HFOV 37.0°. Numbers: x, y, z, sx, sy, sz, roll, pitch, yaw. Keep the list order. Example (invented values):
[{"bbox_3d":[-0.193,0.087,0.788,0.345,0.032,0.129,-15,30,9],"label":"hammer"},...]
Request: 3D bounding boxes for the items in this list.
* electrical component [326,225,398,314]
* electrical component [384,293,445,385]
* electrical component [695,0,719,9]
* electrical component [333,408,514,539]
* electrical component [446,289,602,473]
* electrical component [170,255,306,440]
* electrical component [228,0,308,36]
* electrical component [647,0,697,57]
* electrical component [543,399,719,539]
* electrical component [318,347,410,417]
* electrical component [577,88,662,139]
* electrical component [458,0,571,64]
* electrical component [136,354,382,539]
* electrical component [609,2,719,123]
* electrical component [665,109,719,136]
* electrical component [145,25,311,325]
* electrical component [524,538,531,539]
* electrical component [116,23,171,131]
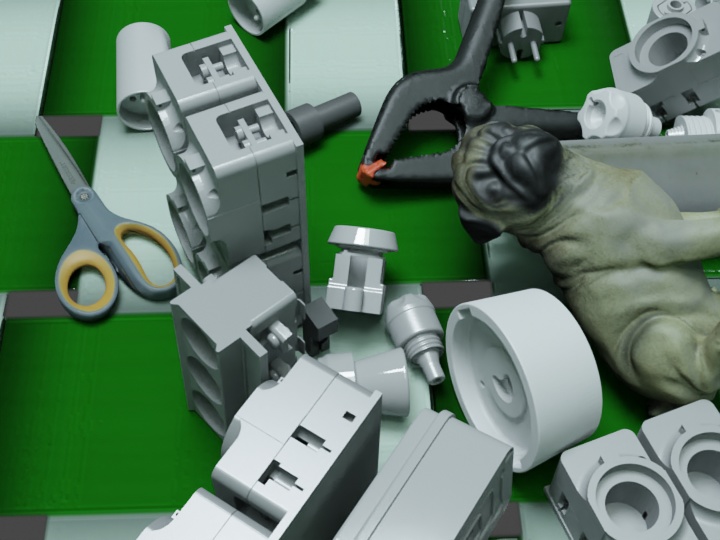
[{"bbox_3d":[0.000,0.000,0.727,0.048,0.066,0.055,7,89,4],"label":"electrical component"},{"bbox_3d":[0.040,0.048,0.714,0.035,0.035,0.061,-16,59,-11],"label":"electrical component"},{"bbox_3d":[0.299,-0.196,0.862,0.044,0.077,0.079,0,55,-1],"label":"electrical component"},{"bbox_3d":[0.037,0.145,0.617,0.057,0.078,0.113,24,58,23],"label":"electrical component"},{"bbox_3d":[0.105,0.063,0.663,0.060,0.108,0.108,-17,57,-19],"label":"electrical component"},{"bbox_3d":[-0.072,0.051,0.657,0.063,0.121,0.079,-35,63,-25],"label":"electrical component"},{"bbox_3d":[-0.067,-0.237,0.906,0.043,0.043,0.081,37,62,22],"label":"electrical component"},{"bbox_3d":[0.245,-0.188,0.862,0.044,0.065,0.044,0,55,-1],"label":"electrical component"},{"bbox_3d":[0.198,0.176,0.611,0.105,0.060,0.186,-18,57,-13],"label":"electrical component"},{"bbox_3d":[0.002,0.074,0.689,0.055,0.045,0.045,-5,55,-4],"label":"electrical component"},{"bbox_3d":[0.197,-0.110,0.798,0.062,0.043,0.043,7,49,-33],"label":"electrical component"},{"bbox_3d":[0.129,-0.199,0.880,0.083,0.047,0.075,-5,60,-4],"label":"electrical component"},{"bbox_3d":[-0.064,0.148,0.599,0.060,0.105,0.186,28,59,18],"label":"electrical component"},{"bbox_3d":[0.243,-0.157,0.821,0.089,0.056,0.050,-24,49,28],"label":"electrical component"},{"bbox_3d":[0.273,-0.101,0.816,0.081,0.043,0.043,1,55,0],"label":"electrical component"},{"bbox_3d":[-0.082,-0.044,0.684,0.060,0.186,0.105,-22,58,-15],"label":"electrical component"},{"bbox_3d":[0.086,0.199,0.571,0.048,0.099,0.099,-19,57,2],"label":"electrical component"},{"bbox_3d":[-0.151,-0.154,0.846,0.079,0.044,0.077,-6,55,-5],"label":"electrical component"}]
